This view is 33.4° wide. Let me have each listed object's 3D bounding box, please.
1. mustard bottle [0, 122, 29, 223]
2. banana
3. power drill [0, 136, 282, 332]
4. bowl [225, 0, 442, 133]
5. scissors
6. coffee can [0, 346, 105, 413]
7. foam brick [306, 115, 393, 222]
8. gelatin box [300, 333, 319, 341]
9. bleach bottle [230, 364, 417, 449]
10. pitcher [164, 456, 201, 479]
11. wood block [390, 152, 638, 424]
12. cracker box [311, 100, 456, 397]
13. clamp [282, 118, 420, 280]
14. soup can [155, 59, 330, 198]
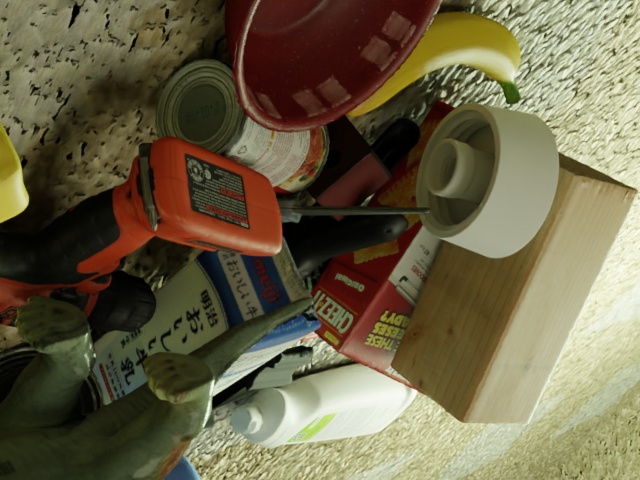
[{"bbox_3d":[-0.237,-0.017,0.477,0.191,0.096,0.058,-27,154,-21],"label":"mustard bottle"},{"bbox_3d":[0.088,-0.127,0.759,0.197,0.069,0.037,-10,-174,-41],"label":"banana"},{"bbox_3d":[-0.118,0.009,0.652,0.188,0.057,0.184,-23,158,28],"label":"power drill"},{"bbox_3d":[0.001,-0.142,0.607,0.162,0.055,0.162,-32,150,-22],"label":"bowl"},{"bbox_3d":[-0.029,-0.017,0.722,0.202,0.016,0.096,2,173,3],"label":"scissors"},{"bbox_3d":[-0.215,0.159,0.812,0.102,0.103,0.140,-25,153,-25],"label":"coffee can"},{"bbox_3d":[0.004,-0.063,0.739,0.053,0.078,0.051,-40,152,5],"label":"foam brick"},{"bbox_3d":[0.022,0.061,1.041,0.089,0.030,0.073,-5,141,-49],"label":"gelatin box"},{"bbox_3d":[0.000,0.184,1.196,0.250,0.068,0.103,3,133,-52],"label":"bleach bottle"},{"bbox_3d":[-0.216,0.275,0.947,0.242,0.149,0.145,-16,150,-34],"label":"pitcher"},{"bbox_3d":[0.150,0.032,0.836,0.090,0.090,0.206,9,109,-42],"label":"wood block"},{"bbox_3d":[0.101,0.014,0.902,0.164,0.072,0.214,31,94,-45],"label":"cracker box"},{"bbox_3d":[-0.005,0.001,0.814,0.210,0.036,0.164,-39,-163,19],"label":"clamp"},{"bbox_3d":[-0.048,-0.068,0.672,0.069,0.068,0.102,-44,154,16],"label":"soup can"}]
